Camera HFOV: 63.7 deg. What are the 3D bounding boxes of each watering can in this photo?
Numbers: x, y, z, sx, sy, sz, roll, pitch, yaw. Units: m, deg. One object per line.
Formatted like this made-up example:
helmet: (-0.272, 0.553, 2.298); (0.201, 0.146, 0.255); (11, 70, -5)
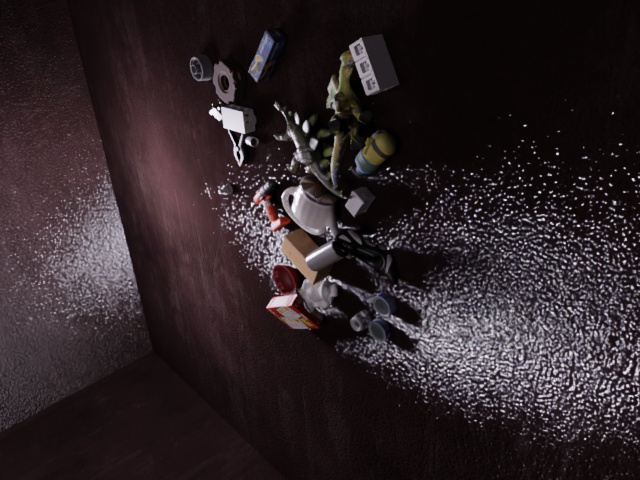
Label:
watering can: (0.006, -0.094, 1.871); (0.350, 0.106, 0.219); (36, 137, 15)

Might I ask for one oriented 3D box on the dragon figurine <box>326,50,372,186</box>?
dragon figurine: (0.064, -0.395, 1.598); (0.249, 0.122, 0.400); (-102, 22, -47)

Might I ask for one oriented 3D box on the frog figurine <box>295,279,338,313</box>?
frog figurine: (0.003, 0.204, 2.058); (0.158, 0.122, 0.139); (-30, 75, 18)
